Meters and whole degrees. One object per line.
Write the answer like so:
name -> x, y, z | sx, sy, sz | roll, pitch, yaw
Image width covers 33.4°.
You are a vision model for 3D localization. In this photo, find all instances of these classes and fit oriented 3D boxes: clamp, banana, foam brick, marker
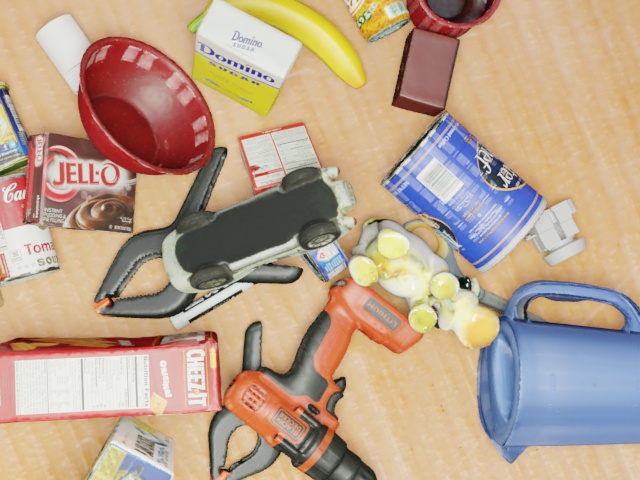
clamp -> -0.052, 0.183, 1.102 | 0.120, 0.039, 0.171 | 25, 83, 0
banana -> -0.036, -0.222, 1.129 | 0.197, 0.037, 0.070 | 18, 103, -3
foam brick -> 0.111, -0.176, 1.131 | 0.051, 0.053, 0.078 | 13, 84, -5
marker -> -0.101, 0.057, 1.112 | 0.121, 0.020, 0.020 | -30, 90, -7
clamp -> -0.133, 0.025, 1.095 | 0.210, 0.036, 0.164 | -38, 78, -5

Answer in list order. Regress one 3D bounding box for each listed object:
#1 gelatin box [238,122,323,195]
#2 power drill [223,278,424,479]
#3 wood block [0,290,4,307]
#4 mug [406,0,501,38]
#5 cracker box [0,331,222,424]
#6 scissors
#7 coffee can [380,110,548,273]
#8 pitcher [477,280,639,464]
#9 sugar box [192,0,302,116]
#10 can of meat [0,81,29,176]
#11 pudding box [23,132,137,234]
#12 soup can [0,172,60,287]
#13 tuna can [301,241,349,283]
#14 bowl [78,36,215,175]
gelatin box -> -0.039, -0.077, 1.097 | 0.073, 0.030, 0.089 | -15, 46, -6
power drill -> 0.023, 0.147, 1.074 | 0.184, 0.057, 0.187 | 39, 72, -7
wood block -> -0.368, 0.036, 0.992 | 0.090, 0.206, 0.090 | -19, 89, -7
mug -> 0.130, -0.268, 1.122 | 0.093, 0.081, 0.117 | -36, 91, -7
cracker box -> -0.203, 0.127, 1.026 | 0.213, 0.164, 0.072 | -3, 89, -6
scissors -> 0.160, 0.036, 1.142 | 0.201, 0.016, 0.096 | 9, 86, -5
coffee can -> 0.148, -0.049, 1.102 | 0.140, 0.103, 0.103 | 41, 84, -2
pitcher -> 0.292, 0.139, 1.095 | 0.242, 0.149, 0.145 | 3, 47, -9
sugar box -> -0.076, -0.175, 1.048 | 0.093, 0.176, 0.048 | 27, 84, -4
can of meat -> -0.347, -0.101, 1.078 | 0.102, 0.057, 0.084 | -23, 91, -6
pudding box -> -0.238, -0.055, 1.066 | 0.113, 0.039, 0.090 | 7, 86, -48
soup can -> -0.306, -0.010, 1.070 | 0.068, 0.068, 0.102 | -16, 89, -7
tuna can -> -0.007, 0.001, 1.092 | 0.033, 0.086, 0.086 | -37, 91, -5
bowl -> -0.184, -0.123, 1.071 | 0.055, 0.161, 0.162 | -35, 91, 36
